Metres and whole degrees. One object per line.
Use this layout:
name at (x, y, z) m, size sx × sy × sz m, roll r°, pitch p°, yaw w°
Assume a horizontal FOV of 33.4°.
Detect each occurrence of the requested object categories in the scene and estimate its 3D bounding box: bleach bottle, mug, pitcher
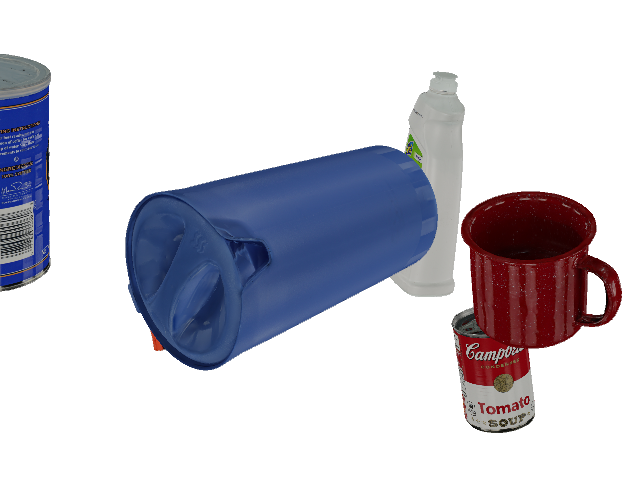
bleach bottle at (0.129, -0.068, 1.239) m, size 0.068 × 0.251 × 0.103 m, roll -2°, pitch 23°, yaw -21°
mug at (0.159, 0.026, 0.758) m, size 0.117 × 0.081 × 0.093 m, roll 18°, pitch 41°, yaw 35°
pitcher at (-0.028, 0.003, 0.846) m, size 0.242 × 0.145 × 0.149 m, roll -20°, pitch 44°, yaw -42°

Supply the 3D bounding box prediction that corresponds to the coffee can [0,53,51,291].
coffee can at (-0.236, -0.048, 0.725) m, size 0.103 × 0.140 × 0.103 m, roll 5°, pitch 22°, yaw -2°

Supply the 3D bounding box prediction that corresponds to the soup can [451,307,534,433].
soup can at (0.162, 0.119, 0.996) m, size 0.068 × 0.102 × 0.068 m, roll -9°, pitch 18°, yaw 3°

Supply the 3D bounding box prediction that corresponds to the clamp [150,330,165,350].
clamp at (-0.124, 0.073, 1.219) m, size 0.120 × 0.039 × 0.171 m, roll -1°, pitch 29°, yaw 29°
